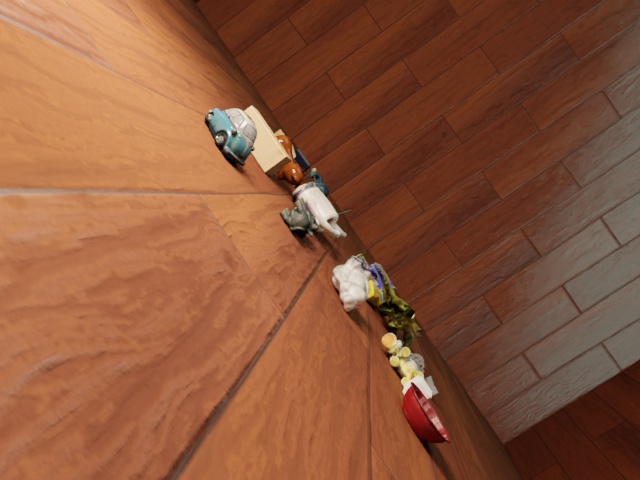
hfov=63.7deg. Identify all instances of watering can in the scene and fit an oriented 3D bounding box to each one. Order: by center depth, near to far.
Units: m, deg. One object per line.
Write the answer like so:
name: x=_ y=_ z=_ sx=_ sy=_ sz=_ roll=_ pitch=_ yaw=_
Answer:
watering can: x=0.006 y=-0.094 z=1.872 sx=0.226 sy=0.103 sz=0.346 roll=55 pitch=7 yaw=12

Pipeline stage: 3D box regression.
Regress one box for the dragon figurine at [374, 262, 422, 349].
dragon figurine: x=0.286 y=0.249 z=1.991 sx=0.244 sy=0.122 sz=0.408 roll=-81 pitch=150 yaw=-83

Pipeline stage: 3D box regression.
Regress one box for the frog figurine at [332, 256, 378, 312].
frog figurine: x=0.085 y=0.141 z=1.455 sx=0.134 sy=0.122 sz=0.163 roll=60 pitch=38 yaw=-38
